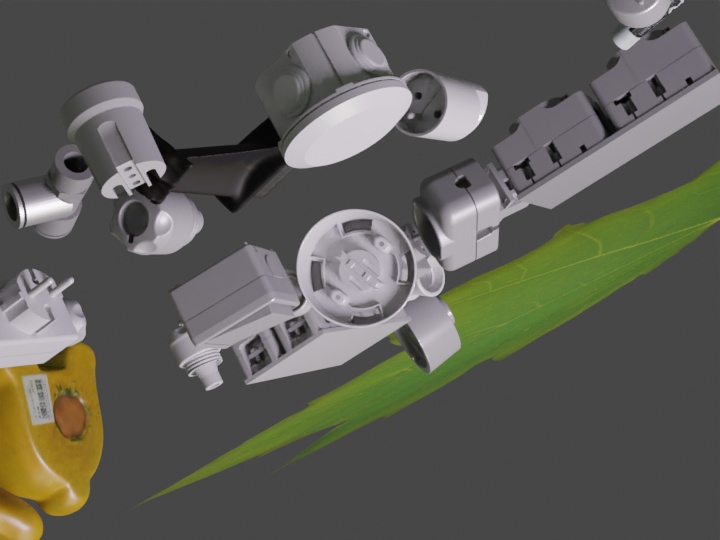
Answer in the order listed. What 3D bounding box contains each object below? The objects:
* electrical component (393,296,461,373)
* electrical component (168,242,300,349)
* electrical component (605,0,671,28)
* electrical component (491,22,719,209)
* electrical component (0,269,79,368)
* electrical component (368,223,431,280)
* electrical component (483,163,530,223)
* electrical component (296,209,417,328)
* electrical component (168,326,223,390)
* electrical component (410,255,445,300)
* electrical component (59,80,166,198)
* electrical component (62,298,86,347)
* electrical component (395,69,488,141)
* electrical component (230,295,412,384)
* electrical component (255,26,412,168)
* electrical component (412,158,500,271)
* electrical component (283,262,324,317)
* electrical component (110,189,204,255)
[{"bbox_3d":[0.079,0.063,1.295,0.060,0.108,0.108,-32,168,-11],"label":"electrical component"},{"bbox_3d":[-0.106,0.029,0.883,0.096,0.061,0.062,-31,167,12],"label":"electrical component"},{"bbox_3d":[0.187,-0.181,0.717,0.040,0.040,0.078,-32,166,18],"label":"electrical component"},{"bbox_3d":[0.214,-0.130,0.921,0.186,0.060,0.105,-33,166,21],"label":"electrical component"},{"bbox_3d":[-0.213,0.024,0.680,0.076,0.047,0.083,-33,166,23],"label":"electrical component"},{"bbox_3d":[0.041,-0.020,1.024,0.076,0.047,0.083,-34,165,25],"label":"electrical component"},{"bbox_3d":[0.132,-0.071,1.021,0.064,0.042,0.081,-25,167,-20],"label":"electrical component"},{"bbox_3d":[0.000,0.000,0.917,0.099,0.099,0.064,-29,173,6],"label":"electrical component"},{"bbox_3d":[-0.147,0.079,0.990,0.043,0.062,0.043,-26,167,-7],"label":"electrical component"},{"bbox_3d":[0.056,0.010,1.143,0.045,0.045,0.055,-15,-178,-44],"label":"electrical component"},{"bbox_3d":[-0.121,-0.064,0.531,0.040,0.046,0.040,-26,167,-7],"label":"electrical component"},{"bbox_3d":[-0.225,0.041,0.750,0.061,0.035,0.035,-16,163,-34],"label":"electrical component"},{"bbox_3d":[0.057,-0.109,0.724,0.043,0.043,0.081,-35,165,27],"label":"electrical component"},{"bbox_3d":[-0.041,0.058,1.125,0.105,0.060,0.186,-34,165,26],"label":"electrical component"},{"bbox_3d":[-0.015,-0.096,0.608,0.080,0.051,0.080,-26,167,-7],"label":"electrical component"},{"bbox_3d":[0.085,-0.046,0.954,0.059,0.053,0.095,-25,149,-11],"label":"electrical component"},{"bbox_3d":[-0.056,0.017,0.974,0.066,0.048,0.055,-32,174,18],"label":"electrical component"},{"bbox_3d":[-0.121,-0.031,0.664,0.043,0.043,0.062,-33,167,22],"label":"electrical component"}]
